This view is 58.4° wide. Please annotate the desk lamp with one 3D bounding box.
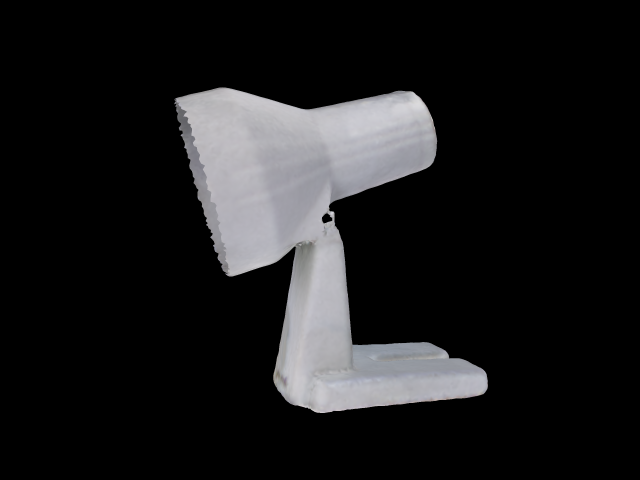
[{"bbox_3d":[0.004,0.001,0.400,0.203,0.213,0.117,-1,4,-15],"label":"desk lamp"}]
